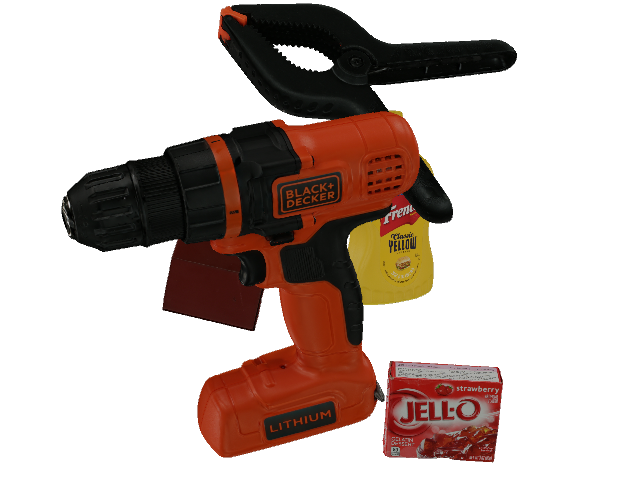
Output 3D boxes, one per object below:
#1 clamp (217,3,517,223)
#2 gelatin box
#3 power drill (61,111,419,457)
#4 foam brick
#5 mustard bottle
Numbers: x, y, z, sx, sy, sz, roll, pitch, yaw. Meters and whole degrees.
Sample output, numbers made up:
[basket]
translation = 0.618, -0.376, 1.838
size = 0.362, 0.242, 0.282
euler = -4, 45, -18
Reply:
[clamp]
translation = 0.023, -0.104, 0.737
size = 0.210, 0.164, 0.036
euler = 18, -33, 0
[gelatin box]
translation = 0.096, 0.136, 0.842
size = 0.089, 0.073, 0.030
euler = 3, 22, 2
[power drill]
translation = -0.036, 0.027, 0.574
size = 0.184, 0.188, 0.057
euler = -12, 36, -15
[foam brick]
translation = -0.083, 0.031, 0.858
size = 0.078, 0.051, 0.053
euler = 14, 28, -2
[mustard bottle]
translation = 0.071, -0.035, 1.076
size = 0.096, 0.192, 0.058
euler = -8, 18, -27
